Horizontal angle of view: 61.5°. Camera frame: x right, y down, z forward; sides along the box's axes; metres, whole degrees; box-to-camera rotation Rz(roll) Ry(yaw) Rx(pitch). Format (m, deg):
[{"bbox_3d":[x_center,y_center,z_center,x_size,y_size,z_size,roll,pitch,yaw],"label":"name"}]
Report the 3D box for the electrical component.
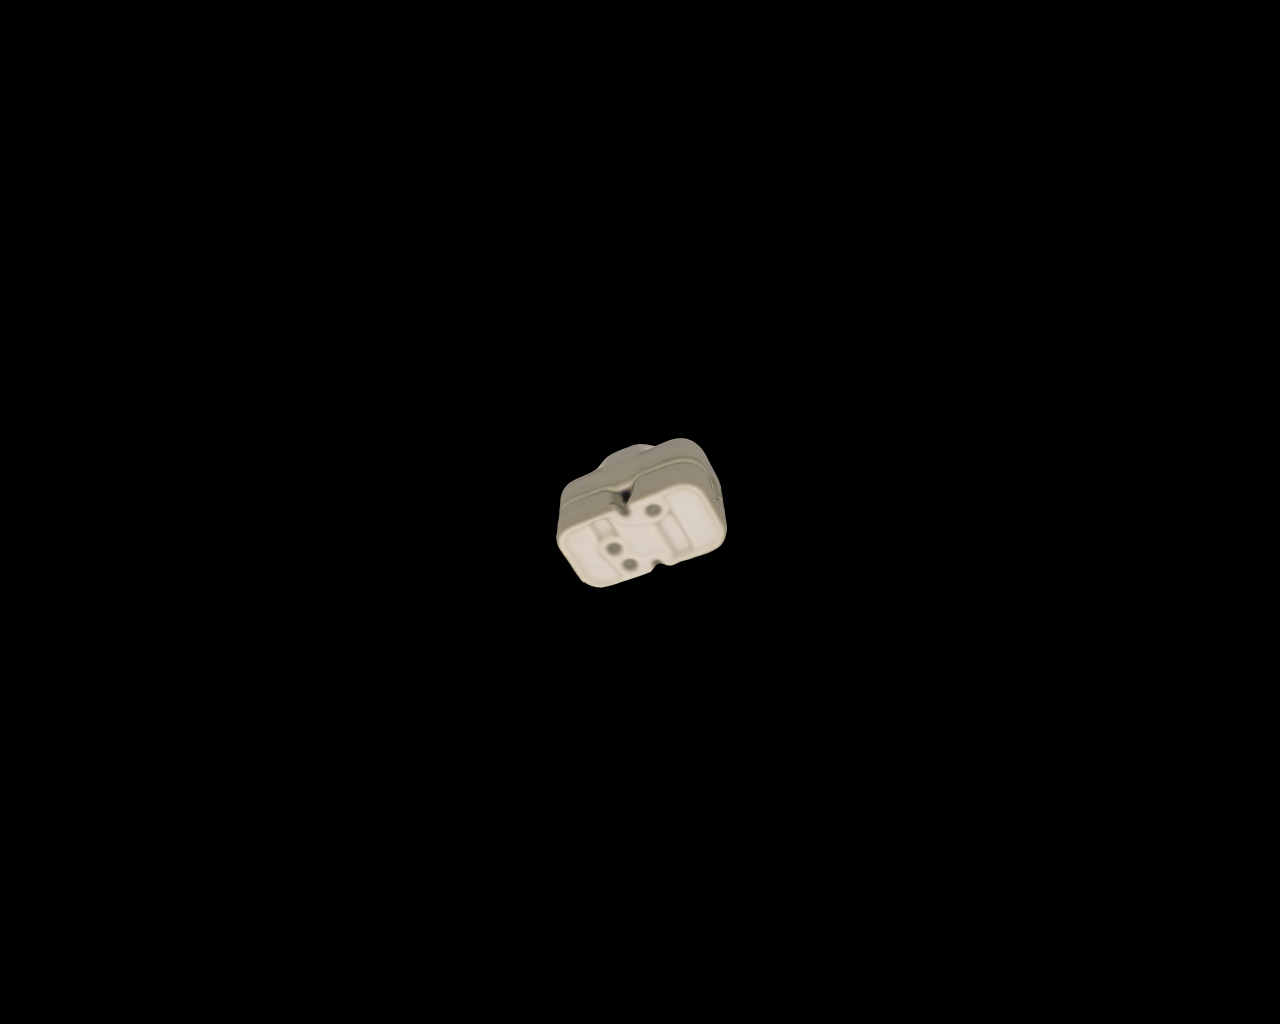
[{"bbox_3d":[0.001,-0.003,0.650,0.095,0.053,0.059,-21,34,15],"label":"electrical component"}]
